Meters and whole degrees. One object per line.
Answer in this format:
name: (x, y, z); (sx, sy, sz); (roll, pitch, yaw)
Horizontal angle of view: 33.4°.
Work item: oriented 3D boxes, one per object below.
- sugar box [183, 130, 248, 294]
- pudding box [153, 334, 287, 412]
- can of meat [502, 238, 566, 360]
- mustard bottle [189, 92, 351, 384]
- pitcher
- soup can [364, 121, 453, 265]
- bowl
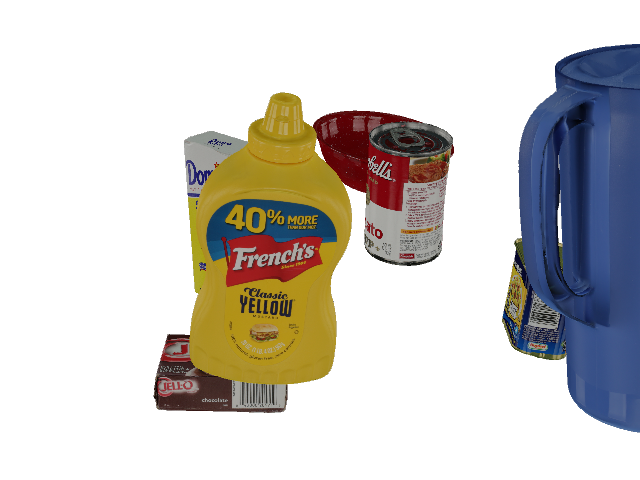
sugar box: (-0.096, -0.018, 1.110); (0.048, 0.176, 0.093); (-23, 29, -38)
pudding box: (-0.085, 0.115, 0.939); (0.113, 0.039, 0.090); (3, 18, -3)
can of meat: (0.208, 0.054, 1.003); (0.057, 0.084, 0.102); (8, 18, -1)
mustard bottle: (-0.030, -0.001, 0.668); (0.096, 0.192, 0.058); (6, 30, -2)
pitcher: (0.209, 0.000, 0.690); (0.149, 0.243, 0.144); (2, 22, 16)
soup can: (0.072, -0.039, 0.882); (0.068, 0.102, 0.068); (1, 28, -1)
bowl: (0.067, -0.094, 1.212); (0.162, 0.055, 0.162); (7, 27, -4)
